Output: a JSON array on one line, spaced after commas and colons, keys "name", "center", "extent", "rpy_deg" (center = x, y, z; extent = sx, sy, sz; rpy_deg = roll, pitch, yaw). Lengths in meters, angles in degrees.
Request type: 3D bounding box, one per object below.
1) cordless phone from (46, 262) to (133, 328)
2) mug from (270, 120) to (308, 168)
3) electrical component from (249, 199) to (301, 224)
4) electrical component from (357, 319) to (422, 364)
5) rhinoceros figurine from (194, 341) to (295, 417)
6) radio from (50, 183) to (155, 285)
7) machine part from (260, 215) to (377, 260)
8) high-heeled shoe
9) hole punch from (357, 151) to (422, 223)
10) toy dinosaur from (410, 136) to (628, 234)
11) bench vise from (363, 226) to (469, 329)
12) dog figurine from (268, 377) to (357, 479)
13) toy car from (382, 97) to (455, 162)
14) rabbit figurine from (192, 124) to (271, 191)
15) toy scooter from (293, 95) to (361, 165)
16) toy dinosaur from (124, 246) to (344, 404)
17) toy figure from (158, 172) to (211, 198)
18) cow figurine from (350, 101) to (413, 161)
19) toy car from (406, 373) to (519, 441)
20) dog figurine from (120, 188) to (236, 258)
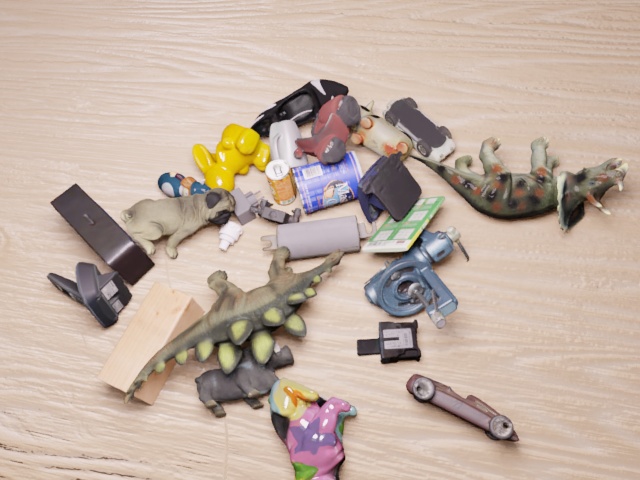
[{"name": "cordless phone", "center": [-0.491, 0.090, 1.092], "extent": [0.184, 0.146, 0.089], "rpy_deg": [23, 60, 15]}, {"name": "mug", "center": [-0.081, -0.211, 1.200], "extent": [0.081, 0.109, 0.107], "rpy_deg": [-8, 96, 30]}, {"name": "electrical component", "center": [-0.093, -0.060, 1.168], "extent": [0.102, 0.078, 0.045], "rpy_deg": [16, 86, 16]}, {"name": "electrical component", "center": [0.129, 0.193, 1.017], "extent": [0.119, 0.047, 0.075], "rpy_deg": [-1, 62, 5]}, {"name": "rhinoceros figurine", "center": [-0.138, 0.256, 1.008], "extent": [0.190, 0.073, 0.112], "rpy_deg": [-20, 51, -2]}, {"name": "radio", "center": [-0.461, -0.010, 1.150], "extent": [0.073, 0.131, 0.230], "rpy_deg": [-43, 66, -15]}, {"name": "machine part", "center": [-0.002, -0.003, 1.119], "extent": [0.243, 0.079, 0.079], "rpy_deg": [-7, 62, 2]}, {"name": "high-heeled shoe", "center": [-0.056, -0.295, 1.225], "extent": [0.145, 0.086, 0.249], "rpy_deg": [-38, 18, -35]}, {"name": "hole punch", "center": [0.132, -0.105, 1.120], "extent": [0.142, 0.092, 0.115], "rpy_deg": [-47, 111, -27]}, {"name": "toy dinosaur", "center": [0.394, -0.105, 1.106], "extent": [0.405, 0.131, 0.192], "rpy_deg": [-3, 62, 12]}, {"name": "bench vise", "center": [0.197, 0.075, 1.004], "extent": [0.224, 0.128, 0.241], "rpy_deg": [-28, 29, 1]}, {"name": "dog figurine", "center": [-0.028, 0.366, 0.915], "extent": [0.192, 0.108, 0.219], "rpy_deg": [16, 68, 14]}, {"name": "toy car", "center": [0.225, -0.256, 1.235], "extent": [0.073, 0.056, 0.202], "rpy_deg": [-38, 63, -6]}, {"name": "rabbit figurine", "center": [-0.214, -0.175, 1.220], "extent": [0.163, 0.121, 0.173], "rpy_deg": [23, 86, 21]}, {"name": "toy scooter", "center": [0.008, -0.228, 1.150], "extent": [0.135, 0.075, 0.184], "rpy_deg": [-10, 50, 39]}, {"name": "toy dinosaur", "center": [-0.151, 0.143, 1.006], "extent": [0.471, 0.104, 0.199], "rpy_deg": [-28, 38, -9]}, {"name": "toy figure", "center": [-0.304, -0.115, 1.211], "extent": [0.155, 0.064, 0.058], "rpy_deg": [19, 70, 36]}, {"name": "cow figurine", "center": [0.124, -0.250, 1.219], "extent": [0.195, 0.085, 0.127], "rpy_deg": [37, 30, 10]}, {"name": "toy car", "center": [0.245, 0.287, 0.927], "extent": [0.202, 0.089, 0.053], "rpy_deg": [22, 72, 19]}, {"name": "dog figurine", "center": [-0.290, -0.063, 1.114], "extent": [0.190, 0.172, 0.121], "rpy_deg": [-33, 71, 20]}]
